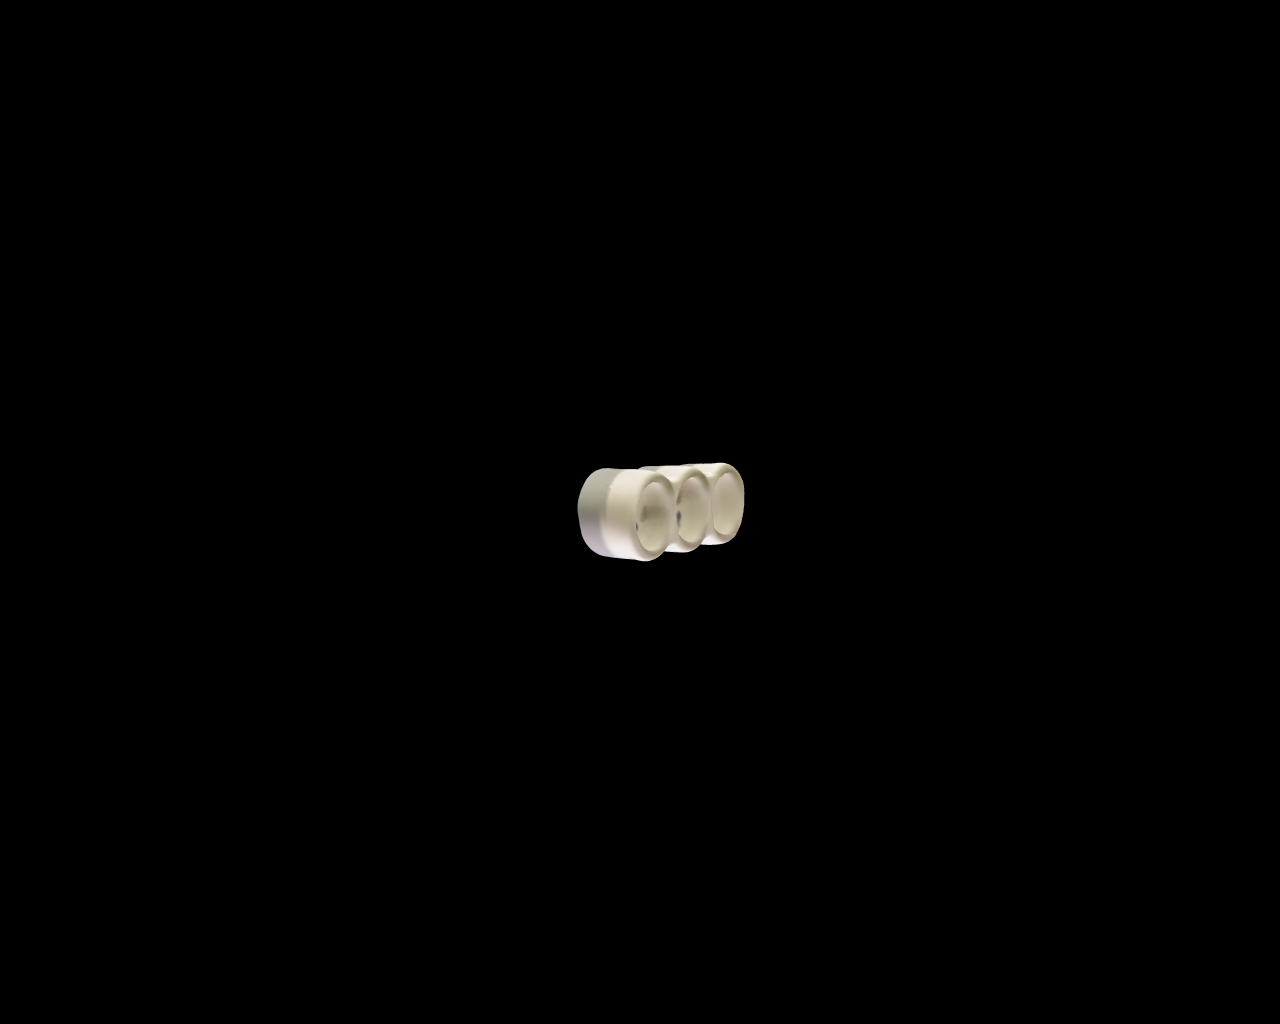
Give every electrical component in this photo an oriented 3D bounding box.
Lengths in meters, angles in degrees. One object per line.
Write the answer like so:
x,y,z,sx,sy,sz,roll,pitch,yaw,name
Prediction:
0.001,-0.003,0.650,0.074,0.052,0.138,3,6,32,electrical component
